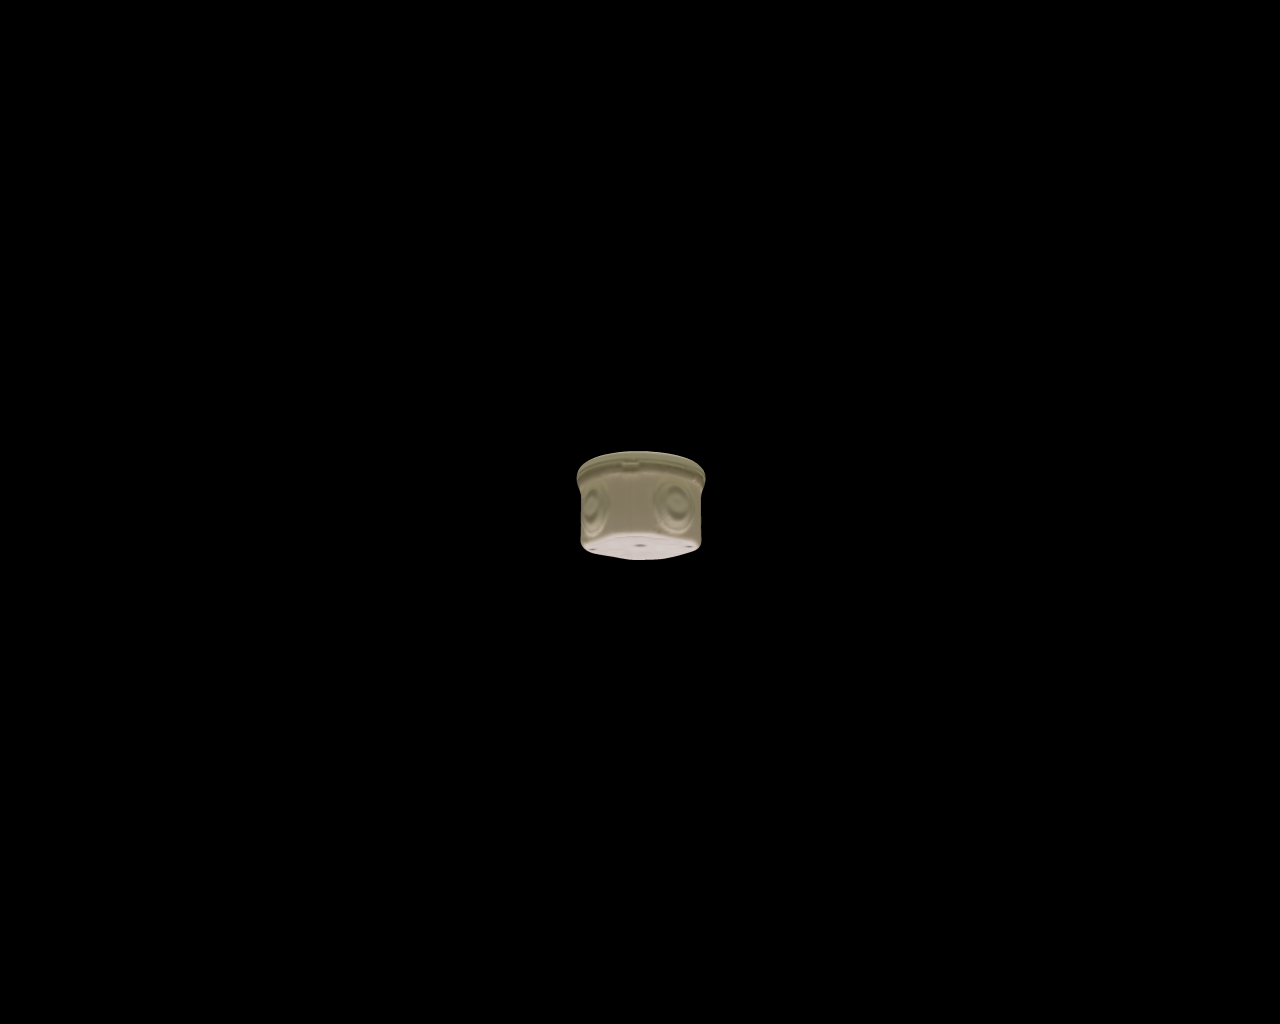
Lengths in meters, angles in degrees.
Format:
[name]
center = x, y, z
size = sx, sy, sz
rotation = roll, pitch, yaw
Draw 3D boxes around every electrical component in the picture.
[electrical component]
center = 0.001, -0.003, 0.650
size = 0.080, 0.051, 0.080
rotation = 0, -15, 0
